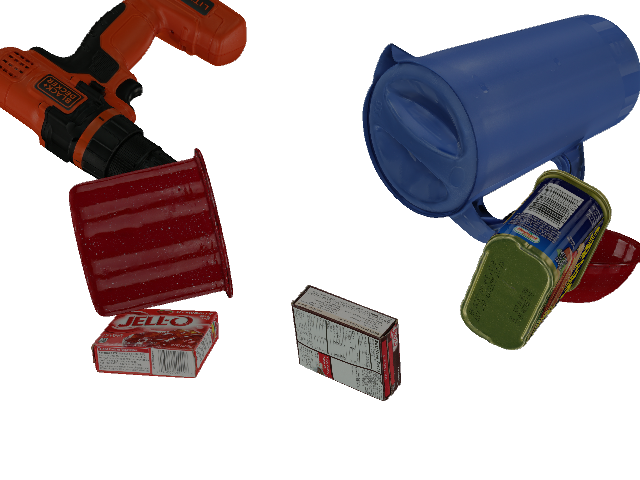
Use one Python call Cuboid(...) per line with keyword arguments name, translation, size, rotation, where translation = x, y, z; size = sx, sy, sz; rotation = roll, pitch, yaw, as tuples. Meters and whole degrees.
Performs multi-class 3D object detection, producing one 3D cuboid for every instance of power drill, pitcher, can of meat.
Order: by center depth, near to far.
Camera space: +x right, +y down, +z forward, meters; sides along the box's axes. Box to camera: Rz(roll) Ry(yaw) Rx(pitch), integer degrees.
Cuboid(name="can of meat", translation=(0.145, 0.016, 0.730), size=(0.057, 0.102, 0.083), rotation=(33, 49, 18))
Cuboid(name="power drill", translation=(-0.140, -0.126, 0.836), size=(0.184, 0.187, 0.057), rotation=(35, -35, 8))
Cuboid(name="pitcher", translation=(0.170, -0.109, 0.925), size=(0.242, 0.149, 0.145), rotation=(-23, 36, -33))

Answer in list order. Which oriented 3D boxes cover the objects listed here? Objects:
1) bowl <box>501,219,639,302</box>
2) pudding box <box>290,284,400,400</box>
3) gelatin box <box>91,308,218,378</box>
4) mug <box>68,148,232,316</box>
Cuboid(name="bowl", translation=(0.251, 0.023, 1.106), size=(0.162, 0.055, 0.162), rotation=(5, 17, -2))
Cuboid(name="pudding box", translation=(0.027, 0.105, 1.096), size=(0.114, 0.090, 0.039), rotation=(18, 43, 28))
Cuboid(name="gelatin box", translation=(-0.137, 0.084, 0.898), size=(0.089, 0.030, 0.073), rotation=(2, 21, 10))
Cuboid(name="mug", translation=(-0.104, -0.001, 0.653), size=(0.081, 0.093, 0.117), rotation=(-13, 1, -9))
